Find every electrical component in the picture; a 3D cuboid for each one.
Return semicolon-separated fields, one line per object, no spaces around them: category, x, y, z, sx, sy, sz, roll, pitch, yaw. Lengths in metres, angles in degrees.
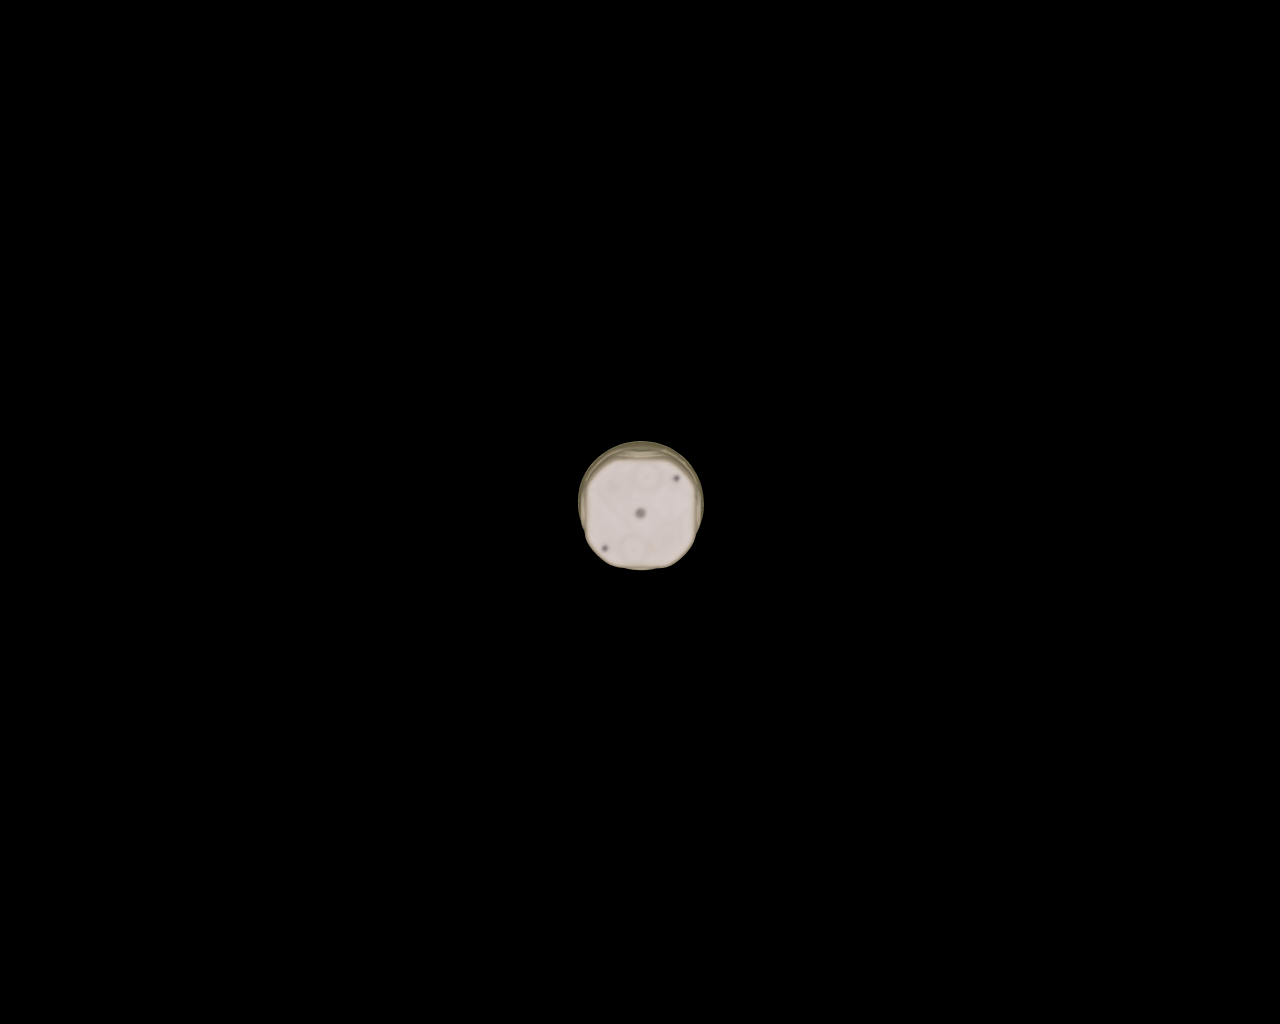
electrical component;0.001;-0.003;0.650;0.080;0.080;0.051;0;8;0
